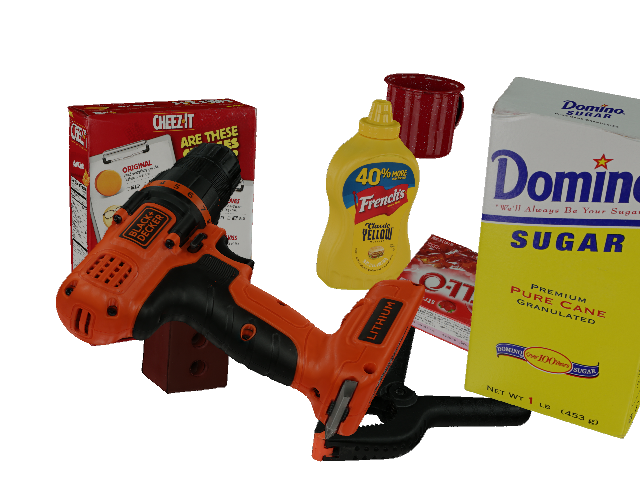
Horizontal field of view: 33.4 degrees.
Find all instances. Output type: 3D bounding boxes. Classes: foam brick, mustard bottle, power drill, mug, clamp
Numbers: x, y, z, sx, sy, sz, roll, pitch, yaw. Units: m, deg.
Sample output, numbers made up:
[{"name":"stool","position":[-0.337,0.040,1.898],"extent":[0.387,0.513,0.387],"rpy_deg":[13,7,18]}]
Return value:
[{"name":"foam brick","position":[-0.102,0.070,0.816],"extent":[0.052,0.078,0.051],"rpy_deg":[-2,12,-30]},{"name":"mustard bottle","position":[0.052,-0.047,1.078],"extent":[0.096,0.192,0.058],"rpy_deg":[-2,21,-21]},{"name":"power drill","position":[-0.037,0.023,0.639],"extent":[0.188,0.057,0.184],"rpy_deg":[24,42,8]},{"name":"mug","position":[0.124,-0.146,1.247],"extent":[0.117,0.081,0.093],"rpy_deg":[-15,29,-43]},{"name":"clamp","position":[0.081,0.155,0.980],"extent":[0.165,0.036,0.209],"rpy_deg":[27,36,33]}]

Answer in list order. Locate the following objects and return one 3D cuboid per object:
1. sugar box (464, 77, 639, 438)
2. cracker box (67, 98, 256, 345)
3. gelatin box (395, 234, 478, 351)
[{"name":"sugar box","position":[0.128,0.012,0.545],"extent":[0.093,0.176,0.048],"rpy_deg":[14,37,22]},{"name":"cracker box","position":[-0.148,-0.021,0.998],"extent":[0.163,0.214,0.072],"rpy_deg":[-7,18,-29]},{"name":"gelatin box","position":[0.103,0.040,0.783],"extent":[0.089,0.030,0.073],"rpy_deg":[23,47,22]}]
